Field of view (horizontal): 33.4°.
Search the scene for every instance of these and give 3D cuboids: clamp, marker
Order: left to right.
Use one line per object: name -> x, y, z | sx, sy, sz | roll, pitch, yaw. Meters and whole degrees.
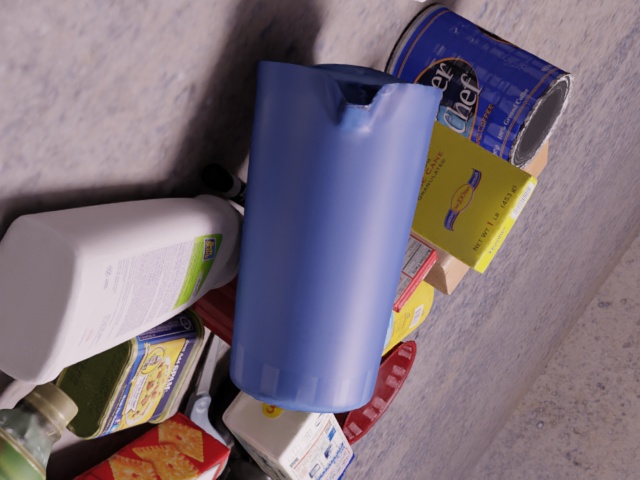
marker -> -0.063, -0.037, 0.835 | 0.020, 0.020, 0.121 | -57, 160, 0
clamp -> -0.080, 0.181, 1.086 | 0.172, 0.039, 0.120 | -60, 160, 19

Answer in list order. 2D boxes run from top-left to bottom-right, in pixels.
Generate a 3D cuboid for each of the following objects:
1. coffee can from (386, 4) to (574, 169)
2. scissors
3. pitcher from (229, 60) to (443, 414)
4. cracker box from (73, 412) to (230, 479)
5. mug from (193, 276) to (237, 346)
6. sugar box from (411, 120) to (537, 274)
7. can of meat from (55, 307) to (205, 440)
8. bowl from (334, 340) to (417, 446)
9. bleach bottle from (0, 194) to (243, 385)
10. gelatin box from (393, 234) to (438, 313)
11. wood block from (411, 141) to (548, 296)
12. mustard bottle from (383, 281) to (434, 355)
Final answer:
coffee can -> 0.143, -0.138, 0.973 | 0.102, 0.140, 0.103 | -46, 157, -26
scissors -> -0.102, 0.160, 1.005 | 0.096, 0.016, 0.202 | 18, 106, -44
pitcher -> 0.003, -0.007, 0.781 | 0.148, 0.145, 0.243 | 0, 102, -51
cracker box -> -0.178, 0.252, 0.890 | 0.164, 0.072, 0.213 | -61, 166, 18
mug -> -0.048, 0.045, 0.899 | 0.093, 0.082, 0.117 | -11, 131, -62
sugar box -> 0.087, -0.057, 0.917 | 0.093, 0.176, 0.048 | -59, 161, 4
can of meat -> -0.144, 0.094, 0.795 | 0.083, 0.057, 0.102 | -7, 127, -61
bowl -> 0.056, 0.183, 1.370 | 0.162, 0.055, 0.162 | -46, 157, -27
bleach bottle -> -0.119, 0.021, 0.734 | 0.250, 0.068, 0.103 | -14, 131, -64
gelatin box -> 0.066, 0.021, 1.106 | 0.073, 0.089, 0.030 | -54, 162, -8
wood block -> 0.170, -0.051, 1.233 | 0.206, 0.090, 0.091 | -51, 158, -13
mustard bottle -> 0.062, 0.104, 1.264 | 0.191, 0.058, 0.096 | -34, 149, -46
